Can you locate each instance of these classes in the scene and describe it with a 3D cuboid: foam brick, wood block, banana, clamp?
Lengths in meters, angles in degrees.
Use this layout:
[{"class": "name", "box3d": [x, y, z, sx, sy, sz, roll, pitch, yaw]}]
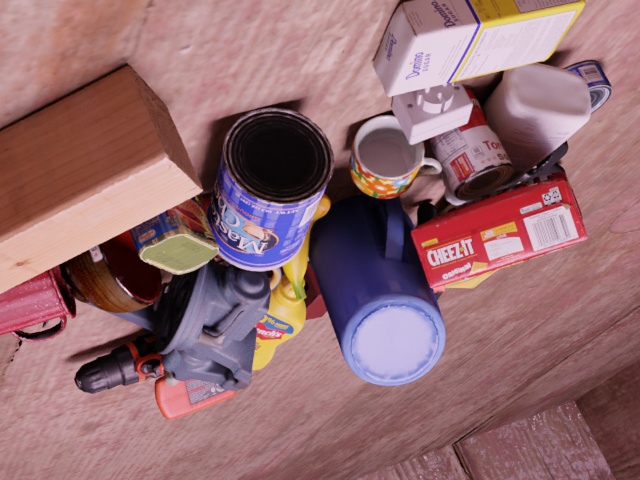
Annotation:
[{"class": "foam brick", "box3d": [-0.010, 0.067, 1.417, 0.051, 0.053, 0.078, -9, 154, -36]}, {"class": "wood block", "box3d": [-0.213, -0.042, 0.861, 0.206, 0.090, 0.090, -26, 161, 4]}, {"class": "banana", "box3d": [-0.019, -0.010, 1.195, 0.037, 0.070, 0.198, -28, 155, -23]}, {"class": "clamp", "box3d": [0.131, 0.038, 1.322, 0.039, 0.171, 0.120, 1, 115, 4]}, {"class": "clamp", "box3d": [0.269, -0.095, 1.354, 0.164, 0.036, 0.210, -19, 163, -17]}]

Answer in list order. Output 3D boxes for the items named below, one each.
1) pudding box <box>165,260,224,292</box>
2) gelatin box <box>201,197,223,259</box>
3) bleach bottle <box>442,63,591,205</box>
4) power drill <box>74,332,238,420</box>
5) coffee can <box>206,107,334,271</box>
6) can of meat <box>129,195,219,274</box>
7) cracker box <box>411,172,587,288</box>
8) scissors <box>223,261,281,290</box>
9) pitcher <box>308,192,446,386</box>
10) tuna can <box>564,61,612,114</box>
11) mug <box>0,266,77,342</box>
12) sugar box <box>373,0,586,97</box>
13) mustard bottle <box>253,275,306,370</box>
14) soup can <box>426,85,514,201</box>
[{"class": "pudding box", "box3d": [-0.139, 0.068, 1.295, 0.113, 0.039, 0.090, -26, 157, -5]}, {"class": "gelatin box", "box3d": [-0.095, -0.009, 1.124, 0.073, 0.030, 0.089, 8, 152, -10]}, {"class": "bleach bottle", "box3d": [0.199, -0.105, 1.205, 0.102, 0.068, 0.251, 9, 154, -17]}, {"class": "power drill", "box3d": [-0.194, 0.160, 1.307, 0.184, 0.057, 0.188, -21, -161, -23]}, {"class": "coffee can", "box3d": [-0.051, -0.045, 1.018, 0.102, 0.103, 0.140, -17, 158, -20]}, {"class": "can of meat", "box3d": [-0.144, -0.021, 0.999, 0.057, 0.084, 0.102, -29, 159, 13]}, {"class": "cracker box", "box3d": [0.196, -0.016, 1.147, 0.164, 0.072, 0.213, -19, -178, 14]}, {"class": "scissors", "box3d": [-0.059, 0.005, 1.204, 0.096, 0.016, 0.202, 7, 134, -39]}, {"class": "pitcher", "box3d": [0.064, 0.044, 1.169, 0.145, 0.149, 0.243, -33, -156, 9]}, {"class": "tuna can", "box3d": [0.286, -0.163, 1.208, 0.086, 0.034, 0.086, -21, 159, -8]}, {"class": "mug", "box3d": [-0.279, 0.050, 1.002, 0.081, 0.093, 0.117, -18, 129, -5]}, {"class": "sugar box", "box3d": [0.142, -0.188, 0.969, 0.176, 0.048, 0.093, -13, 157, -20]}, {"class": "mustard bottle", "box3d": [-0.073, 0.100, 1.389, 0.096, 0.058, 0.192, 28, 136, -15]}, {"class": "soup can", "box3d": [0.150, -0.100, 1.111, 0.068, 0.102, 0.068, -21, 158, -9]}]
